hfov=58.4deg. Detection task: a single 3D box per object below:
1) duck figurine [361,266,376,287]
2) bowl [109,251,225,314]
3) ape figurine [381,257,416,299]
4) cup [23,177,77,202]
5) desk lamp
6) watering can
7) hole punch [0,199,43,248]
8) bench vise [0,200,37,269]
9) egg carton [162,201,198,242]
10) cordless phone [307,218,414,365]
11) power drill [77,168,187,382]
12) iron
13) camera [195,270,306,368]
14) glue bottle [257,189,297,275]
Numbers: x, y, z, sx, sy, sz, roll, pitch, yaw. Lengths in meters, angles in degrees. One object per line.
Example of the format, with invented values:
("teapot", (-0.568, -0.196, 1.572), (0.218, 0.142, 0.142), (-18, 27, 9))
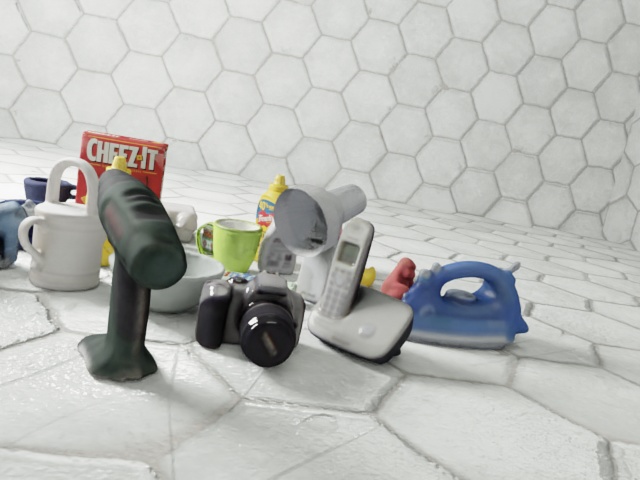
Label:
("duck figurine", (0.068, 0.049, 1.188), (0.104, 0.086, 0.077), (11, 11, 1))
("bowl", (-0.228, 0.065, 0.848), (0.167, 0.075, 0.167), (10, 11, -2))
("ape figurine", (0.160, 0.079, 1.103), (0.075, 0.092, 0.078), (18, 13, 34))
("cup", (-0.567, -0.080, 1.216), (0.118, 0.095, 0.091), (5, 12, -25))
("desk lamp", (0.009, 0.004, 1.022), (0.117, 0.213, 0.204), (18, 13, 34))
("watering can", (-0.376, -0.030, 0.875), (0.101, 0.194, 0.173), (11, 11, 2))
("hole punch", (-0.536, -0.036, 1.030), (0.109, 0.091, 0.100), (3, 13, -33))
("bench vise", (-0.535, -0.069, 0.853), (0.121, 0.220, 0.208), (15, 12, 24))
("egg carton", (-0.336, -0.044, 1.322), (0.107, 0.069, 0.150), (7, 11, -18))
("cordless phone", (0.067, 0.069, 0.813), (0.147, 0.185, 0.094), (18, 13, 34))
("power drill", (-0.218, 0.037, 0.642), (0.076, 0.208, 0.228), (3, 13, -35))
("iron", (0.228, 0.095, 0.952), (0.259, 0.141, 0.118), (6, 12, -24))
("camera", (-0.085, 0.099, 0.739), (0.143, 0.101, 0.136), (8, 11, -11))
("glue bottle", (-0.078, -0.018, 1.157), (0.078, 0.173, 0.037), (6, 11, -20))
